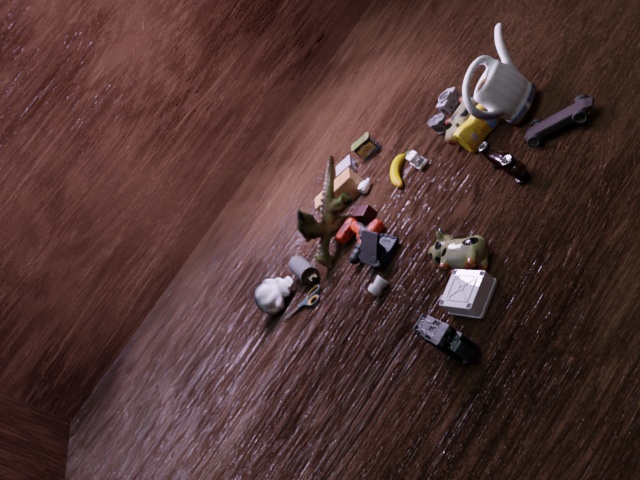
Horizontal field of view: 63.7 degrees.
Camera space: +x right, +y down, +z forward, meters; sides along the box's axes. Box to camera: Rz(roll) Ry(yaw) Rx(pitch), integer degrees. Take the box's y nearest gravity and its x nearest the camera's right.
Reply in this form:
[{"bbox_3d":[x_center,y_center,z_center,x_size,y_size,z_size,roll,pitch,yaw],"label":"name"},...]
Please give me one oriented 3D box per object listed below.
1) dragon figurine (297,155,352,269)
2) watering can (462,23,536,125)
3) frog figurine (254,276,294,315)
[{"bbox_3d":[0.006,-0.097,1.926,0.122,0.407,0.245,-5,12,41],"label":"dragon figurine"},{"bbox_3d":[0.564,-0.495,1.577,0.352,0.224,0.103,-61,7,-18],"label":"watering can"},{"bbox_3d":[-0.175,0.214,2.036,0.158,0.122,0.140,-32,64,20],"label":"frog figurine"}]
